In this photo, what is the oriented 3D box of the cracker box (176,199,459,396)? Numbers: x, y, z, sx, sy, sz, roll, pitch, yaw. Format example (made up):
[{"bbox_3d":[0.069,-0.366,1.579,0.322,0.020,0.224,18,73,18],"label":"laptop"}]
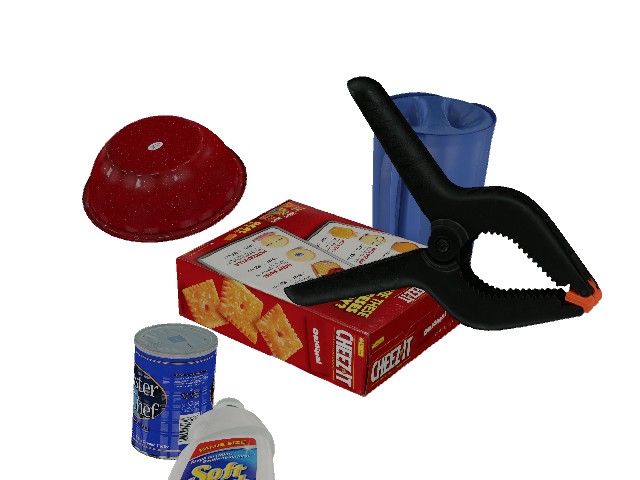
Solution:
[{"bbox_3d":[0.002,0.045,0.966,0.214,0.072,0.163,20,33,33],"label":"cracker box"}]

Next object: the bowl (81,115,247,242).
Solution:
[{"bbox_3d":[-0.154,-0.071,1.022,0.162,0.055,0.162,-4,43,3],"label":"bowl"}]

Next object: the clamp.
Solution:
[{"bbox_3d":[0.082,-0.010,0.695,0.210,0.165,0.036,16,16,22],"label":"clamp"}]

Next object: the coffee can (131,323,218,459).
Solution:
[{"bbox_3d":[-0.182,0.186,1.329,0.103,0.140,0.103,4,16,-1],"label":"coffee can"}]

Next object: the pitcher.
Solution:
[{"bbox_3d":[0.113,-0.033,1.193,0.149,0.243,0.145,-6,28,-16],"label":"pitcher"}]

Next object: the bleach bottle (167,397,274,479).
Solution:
[{"bbox_3d":[-0.088,0.208,0.863,0.102,0.068,0.251,-2,25,-1],"label":"bleach bottle"}]
